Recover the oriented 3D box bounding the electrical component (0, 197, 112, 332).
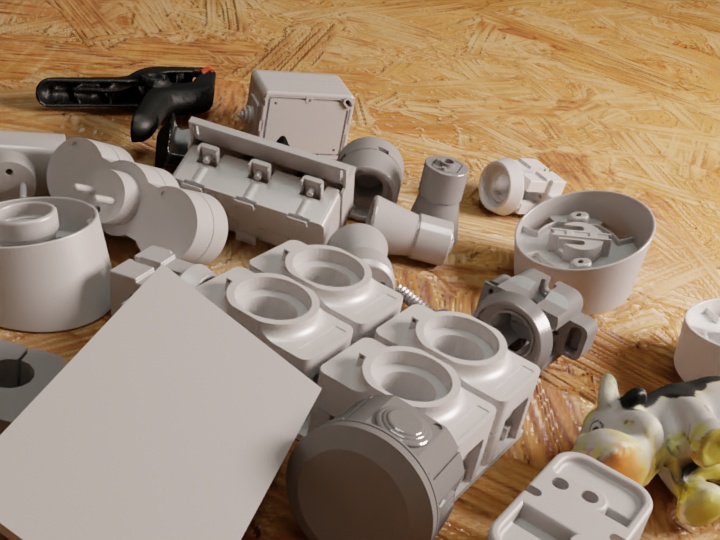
[{"bbox_3d":[-0.207,-0.007,0.681,0.099,0.064,0.099,-1,24,1],"label":"electrical component"}]

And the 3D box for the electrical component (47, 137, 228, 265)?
[{"bbox_3d":[-0.163,-0.049,0.730,0.138,0.052,0.074,28,9,25],"label":"electrical component"}]

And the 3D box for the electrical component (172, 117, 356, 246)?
[{"bbox_3d":[-0.071,-0.057,0.784,0.121,0.078,0.063,18,54,11],"label":"electrical component"}]

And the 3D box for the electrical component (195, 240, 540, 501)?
[{"bbox_3d":[-0.001,0.053,0.634,0.186,0.060,0.105,27,33,25],"label":"electrical component"}]

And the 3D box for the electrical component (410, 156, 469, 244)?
[{"bbox_3d":[0.061,-0.055,0.836,0.044,0.065,0.044,9,30,-5],"label":"electrical component"}]

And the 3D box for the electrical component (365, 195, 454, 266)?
[{"bbox_3d":[0.037,-0.027,0.804,0.065,0.044,0.044,14,30,-6],"label":"electrical component"}]

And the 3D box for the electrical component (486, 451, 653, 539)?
[{"bbox_3d":[0.096,0.140,0.522,0.054,0.059,0.095,28,33,25],"label":"electrical component"}]

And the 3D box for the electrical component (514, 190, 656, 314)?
[{"bbox_3d":[0.164,-0.015,0.801,0.099,0.064,0.099,1,39,-1],"label":"electrical component"}]

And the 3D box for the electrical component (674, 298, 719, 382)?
[{"bbox_3d":[0.266,0.054,0.727,0.099,0.064,0.099,9,30,-5],"label":"electrical component"}]

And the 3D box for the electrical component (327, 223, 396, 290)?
[{"bbox_3d":[0.000,0.000,0.740,0.045,0.045,0.055,6,31,-10],"label":"electrical component"}]

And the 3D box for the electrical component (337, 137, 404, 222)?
[{"bbox_3d":[0.007,-0.071,0.855,0.055,0.055,0.047,11,34,-2],"label":"electrical component"}]

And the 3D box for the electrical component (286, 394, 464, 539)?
[{"bbox_3d":[0.008,0.105,0.531,0.080,0.080,0.051,24,28,20],"label":"electrical component"}]

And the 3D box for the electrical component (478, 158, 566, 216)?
[{"bbox_3d":[0.134,-0.070,0.909,0.055,0.048,0.066,1,31,-34],"label":"electrical component"}]

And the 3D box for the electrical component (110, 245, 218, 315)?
[{"bbox_3d":[-0.119,0.016,0.670,0.055,0.048,0.066,16,29,22],"label":"electrical component"}]

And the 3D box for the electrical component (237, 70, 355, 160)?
[{"bbox_3d":[-0.061,-0.136,0.931,0.096,0.061,0.061,0,32,-21],"label":"electrical component"}]

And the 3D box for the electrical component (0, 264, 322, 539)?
[{"bbox_3d":[-0.102,0.090,0.494,0.105,0.060,0.186,39,31,-5],"label":"electrical component"}]

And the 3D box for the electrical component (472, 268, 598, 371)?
[{"bbox_3d":[0.108,0.036,0.707,0.078,0.058,0.057,29,31,26],"label":"electrical component"}]

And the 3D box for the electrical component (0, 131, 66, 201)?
[{"bbox_3d":[-0.251,-0.070,0.768,0.077,0.043,0.079,1,32,-18],"label":"electrical component"}]
